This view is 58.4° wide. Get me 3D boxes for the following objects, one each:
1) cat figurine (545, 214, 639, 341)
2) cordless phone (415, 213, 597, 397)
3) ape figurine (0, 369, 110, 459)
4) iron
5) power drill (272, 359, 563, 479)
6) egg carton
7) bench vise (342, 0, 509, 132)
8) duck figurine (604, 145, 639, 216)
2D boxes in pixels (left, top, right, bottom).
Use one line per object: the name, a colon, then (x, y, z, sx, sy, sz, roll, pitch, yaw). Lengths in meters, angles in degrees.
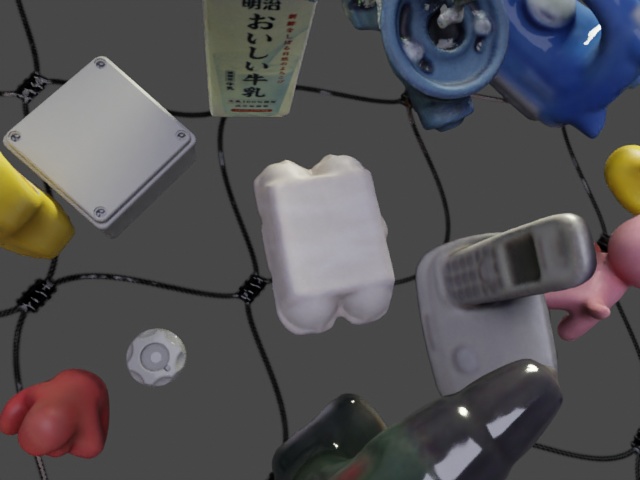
cat figurine: (0.269, 0.028, 0.508, 0.128, 0.117, 0.067, -42, 88, -15)
cordless phone: (0.150, 0.060, 0.445, 0.094, 0.185, 0.147, -10, 80, -12)
ape figurine: (-0.191, 0.132, 0.416, 0.078, 0.092, 0.076, 40, 74, 0)
iron: (0.209, -0.224, 0.539, 0.258, 0.141, 0.119, 42, 74, 0)
power drill: (0.033, 0.160, 0.390, 0.230, 0.208, 0.075, -38, 86, -15)
egg carton: (0.005, 0.002, 0.491, 0.107, 0.069, 0.150, -10, 80, -12)
bench vise: (0.085, -0.211, 0.473, 0.121, 0.219, 0.207, -43, 88, -15)
duck figurine: (0.346, -0.063, 0.558, 0.104, 0.086, 0.077, 34, 74, -1)
